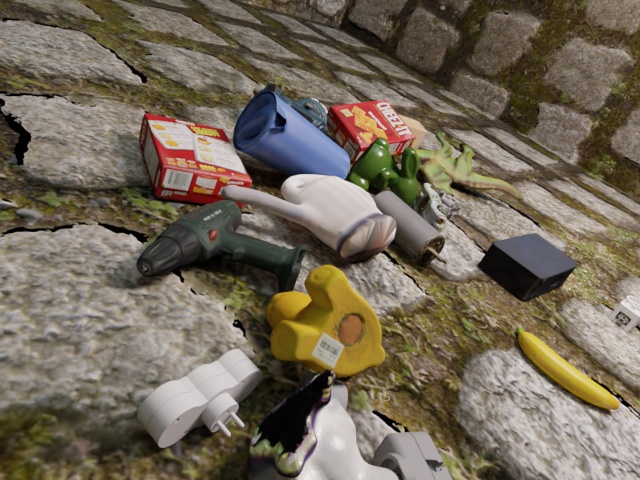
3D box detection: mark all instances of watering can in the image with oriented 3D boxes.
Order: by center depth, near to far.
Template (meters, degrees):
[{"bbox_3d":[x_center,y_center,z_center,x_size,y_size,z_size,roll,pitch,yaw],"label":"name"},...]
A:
[{"bbox_3d":[0.003,-0.048,0.946,0.227,0.102,0.350,42,33,28],"label":"watering can"}]

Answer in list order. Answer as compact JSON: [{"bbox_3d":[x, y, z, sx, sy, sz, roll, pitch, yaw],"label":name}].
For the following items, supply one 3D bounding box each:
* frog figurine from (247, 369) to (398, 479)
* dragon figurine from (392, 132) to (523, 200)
[{"bbox_3d":[0.009,0.234,0.511,0.158,0.122,0.140,57,14,-17],"label":"frog figurine"},{"bbox_3d":[0.386,-0.185,1.514,0.413,0.119,0.247,32,46,17],"label":"dragon figurine"}]
